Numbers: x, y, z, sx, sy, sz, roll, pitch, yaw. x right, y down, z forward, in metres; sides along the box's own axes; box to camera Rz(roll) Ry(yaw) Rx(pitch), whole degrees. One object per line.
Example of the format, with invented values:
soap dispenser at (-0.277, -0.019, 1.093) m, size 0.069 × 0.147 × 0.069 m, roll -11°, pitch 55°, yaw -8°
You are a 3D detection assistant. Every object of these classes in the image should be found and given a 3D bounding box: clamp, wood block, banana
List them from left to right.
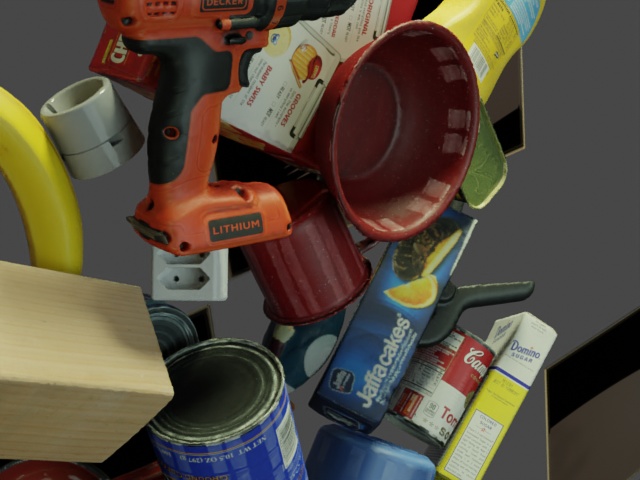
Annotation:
wood block at (-0.203, 0.072, 0.641) m, size 0.205 × 0.091 × 0.090 m, roll 14°, pitch 133°, yaw -45°
banana at (-0.195, -0.037, 0.680) m, size 0.069 × 0.037 × 0.197 m, roll -32°, pitch 124°, yaw -5°
clamp at (0.115, 0.049, 0.965) m, size 0.120 × 0.039 × 0.171 m, roll 42°, pitch 71°, yaw 3°

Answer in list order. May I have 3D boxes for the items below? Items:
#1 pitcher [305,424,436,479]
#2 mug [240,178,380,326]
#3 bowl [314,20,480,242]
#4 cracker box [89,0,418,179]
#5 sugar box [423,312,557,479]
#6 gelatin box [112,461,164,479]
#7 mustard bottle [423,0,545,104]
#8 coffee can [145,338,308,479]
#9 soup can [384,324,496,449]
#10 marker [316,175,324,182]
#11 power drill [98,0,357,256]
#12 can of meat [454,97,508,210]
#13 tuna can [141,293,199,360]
pitcher at (0.003, 0.283, 0.904) m, size 0.243 × 0.145 × 0.149 m, roll -70°, pitch 158°, yaw -7°
mug at (-0.005, 0.001, 0.824) m, size 0.117 × 0.093 × 0.081 m, roll -26°, pitch 118°, yaw -3°
bowl at (0.047, -0.082, 0.782) m, size 0.161 × 0.055 × 0.162 m, roll -18°, pitch 116°, yaw -40°
cracker box at (-0.039, -0.153, 0.765) m, size 0.213 × 0.072 × 0.164 m, roll 22°, pitch 88°, yaw -46°
sugar box at (0.161, 0.158, 1.032) m, size 0.048 × 0.093 × 0.176 m, roll 34°, pitch 77°, yaw -2°
gelatin box at (-0.144, 0.220, 0.807) m, size 0.073 × 0.030 × 0.089 m, roll -17°, pitch 113°, yaw -38°
mustard bottle at (0.150, -0.202, 0.938) m, size 0.191 × 0.058 × 0.096 m, roll -54°, pitch 131°, yaw -17°
coffee can at (-0.064, 0.156, 0.768) m, size 0.102 × 0.103 × 0.140 m, roll -36°, pitch 133°, yaw -31°
soup can at (0.110, 0.134, 0.995) m, size 0.068 × 0.069 × 0.102 m, roll 44°, pitch 72°, yaw -42°
marker at (0.034, -0.034, 0.891) m, size 0.121 × 0.020 × 0.020 m, roll 27°, pitch 83°, yaw -57°
power drill at (-0.054, -0.092, 0.683) m, size 0.184 × 0.057 × 0.188 m, roll -11°, pitch 112°, yaw -35°
can of meat at (0.101, -0.082, 0.909) m, size 0.057 × 0.084 × 0.102 m, roll -48°, pitch 130°, yaw -22°
tuna can at (-0.130, 0.084, 0.775) m, size 0.085 × 0.034 × 0.086 m, roll -15°, pitch 112°, yaw -40°
